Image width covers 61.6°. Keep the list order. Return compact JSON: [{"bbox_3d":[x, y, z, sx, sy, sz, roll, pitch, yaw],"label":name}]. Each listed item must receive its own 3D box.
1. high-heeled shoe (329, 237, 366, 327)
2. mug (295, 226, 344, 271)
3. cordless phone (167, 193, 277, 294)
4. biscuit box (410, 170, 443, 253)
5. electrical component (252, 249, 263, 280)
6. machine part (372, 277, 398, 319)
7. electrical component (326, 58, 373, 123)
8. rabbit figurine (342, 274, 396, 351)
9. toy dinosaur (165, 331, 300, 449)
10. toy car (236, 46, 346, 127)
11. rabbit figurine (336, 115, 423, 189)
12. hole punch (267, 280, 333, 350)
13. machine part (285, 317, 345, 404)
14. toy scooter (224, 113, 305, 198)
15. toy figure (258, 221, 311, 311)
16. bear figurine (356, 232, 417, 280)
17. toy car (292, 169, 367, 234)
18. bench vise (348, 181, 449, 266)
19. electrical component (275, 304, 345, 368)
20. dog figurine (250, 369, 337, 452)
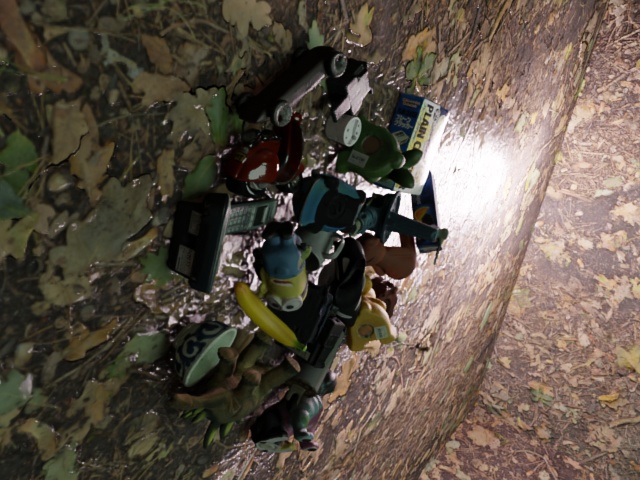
[{"bbox_3d":[0.072,0.101,1.122,0.086,0.145,0.248,-24,117,-17],"label":"high-heeled shoe"},{"bbox_3d":[-0.002,-0.003,1.048,0.107,0.110,0.080,-59,138,-33],"label":"mug"},{"bbox_3d":[-0.140,-0.005,0.851,0.184,0.089,0.146,-15,124,-58],"label":"cordless phone"},{"bbox_3d":[0.265,-0.072,1.352,0.059,0.063,0.202,42,42,-63],"label":"biscuit box"},{"bbox_3d":[-0.083,0.040,1.005,0.078,0.045,0.102,-45,144,-33],"label":"electrical component"},{"bbox_3d":[0.149,0.190,1.466,0.179,0.056,0.179,-37,141,-37],"label":"machine part"},{"bbox_3d":[0.044,-0.263,0.975,0.119,0.048,0.074,-52,147,-19],"label":"electrical component"},{"bbox_3d":[0.099,0.162,1.309,0.173,0.122,0.162,-86,152,-64],"label":"rabbit figurine"},{"bbox_3d":[-0.143,0.271,0.997,0.198,0.105,0.471,-48,160,11],"label":"toy dinosaur"},{"bbox_3d":[-0.042,-0.233,0.822,0.202,0.089,0.053,-50,143,-26],"label":"toy car"},{"bbox_3d":[0.128,-0.169,1.101,0.170,0.159,0.121,24,81,-75],"label":"rabbit figurine"},{"bbox_3d":[-0.035,0.140,1.093,0.142,0.116,0.092,-65,158,2],"label":"hole punch"},{"bbox_3d":[-0.009,0.265,1.214,0.079,0.079,0.243,84,28,-42],"label":"machine part"},{"bbox_3d":[-0.076,-0.139,0.856,0.184,0.075,0.135,-13,123,-57],"label":"toy scooter"},{"bbox_3d":[-0.058,0.046,0.936,0.089,0.082,0.179,-41,140,-41],"label":"toy figure"},{"bbox_3d":[0.143,0.022,1.302,0.195,0.132,0.120,25,127,-32],"label":"bear figurine"},{"bbox_3d":[0.005,-0.075,0.997,0.161,0.103,0.109,5,113,-48],"label":"toy car"},{"bbox_3d":[0.150,-0.041,1.136,0.223,0.241,0.128,-15,122,-72],"label":"bench vise"},{"bbox_3d":[-0.016,0.190,1.151,0.134,0.115,0.058,-63,151,0],"label":"electrical component"},{"bbox_3d":[-0.058,0.369,1.243,0.108,0.192,0.219,69,19,-47],"label":"dog figurine"}]
